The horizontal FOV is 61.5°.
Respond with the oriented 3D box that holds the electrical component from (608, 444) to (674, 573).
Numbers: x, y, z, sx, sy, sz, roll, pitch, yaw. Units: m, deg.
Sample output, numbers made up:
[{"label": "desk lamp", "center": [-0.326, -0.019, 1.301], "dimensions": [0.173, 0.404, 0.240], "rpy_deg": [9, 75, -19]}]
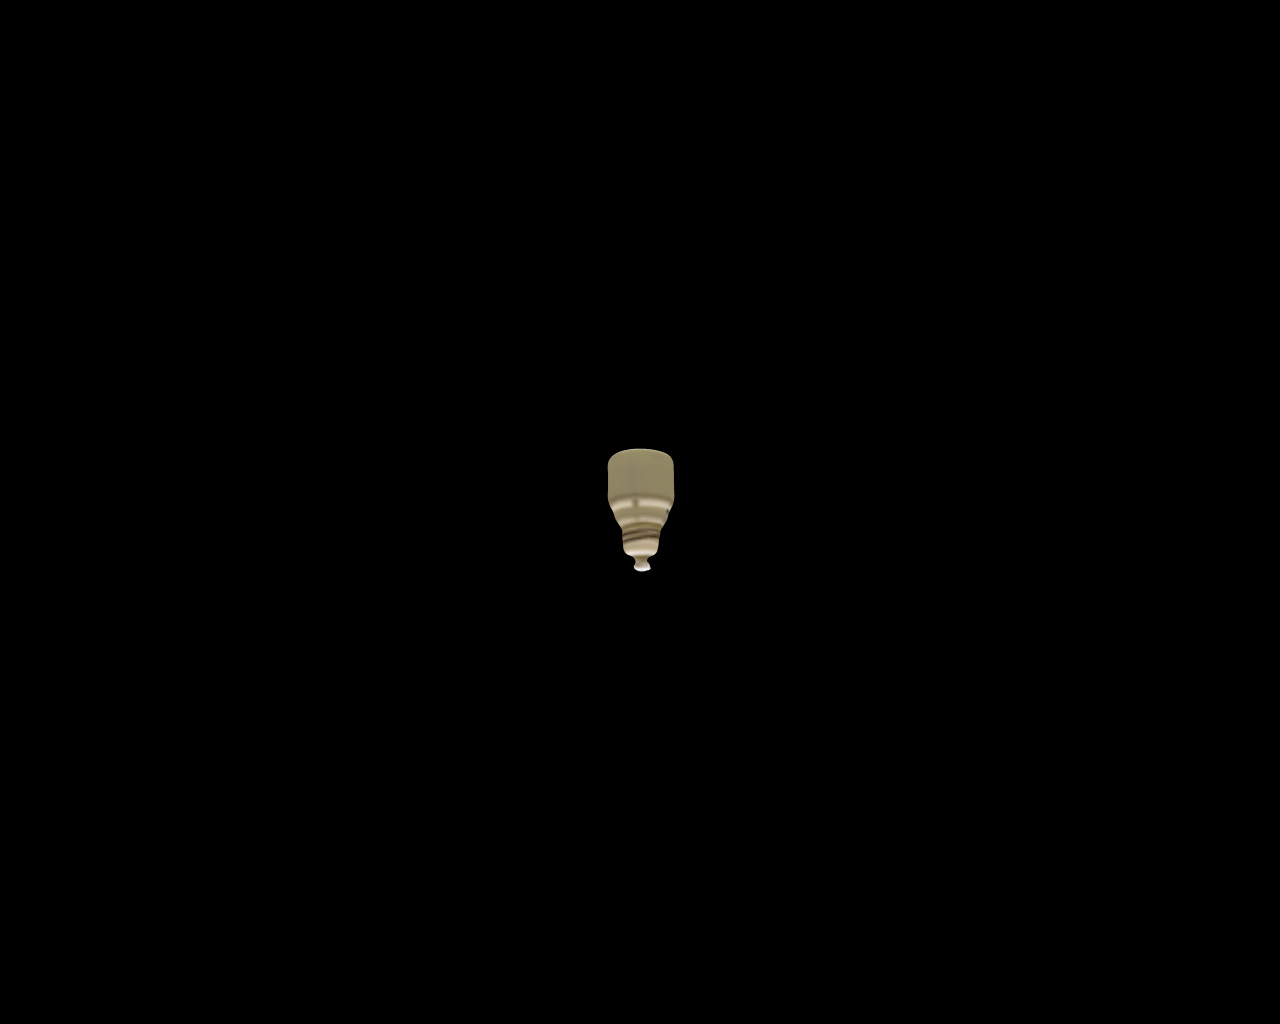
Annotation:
[{"label": "electrical component", "center": [0.001, -0.003, 0.650], "dimensions": [0.040, 0.078, 0.040], "rpy_deg": [0, -14, 0]}]
